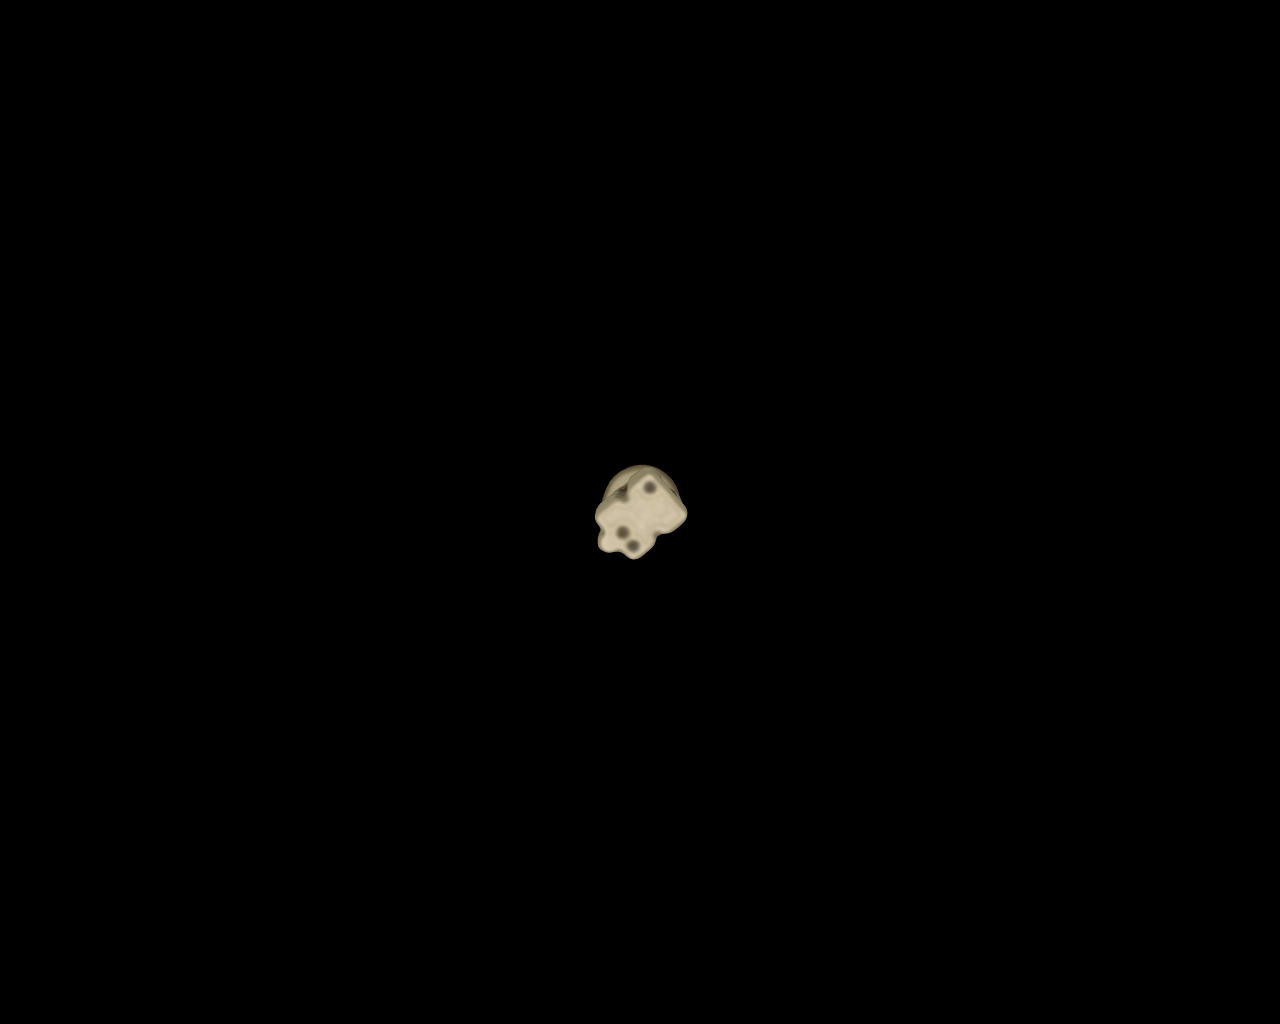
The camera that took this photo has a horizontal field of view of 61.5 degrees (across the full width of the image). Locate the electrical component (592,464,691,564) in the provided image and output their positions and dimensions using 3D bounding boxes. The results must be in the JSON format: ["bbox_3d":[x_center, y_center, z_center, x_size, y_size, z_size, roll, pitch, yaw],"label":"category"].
[{"bbox_3d":[0.001,-0.003,0.650,0.066,0.048,0.055,-38,9,7],"label":"electrical component"}]
